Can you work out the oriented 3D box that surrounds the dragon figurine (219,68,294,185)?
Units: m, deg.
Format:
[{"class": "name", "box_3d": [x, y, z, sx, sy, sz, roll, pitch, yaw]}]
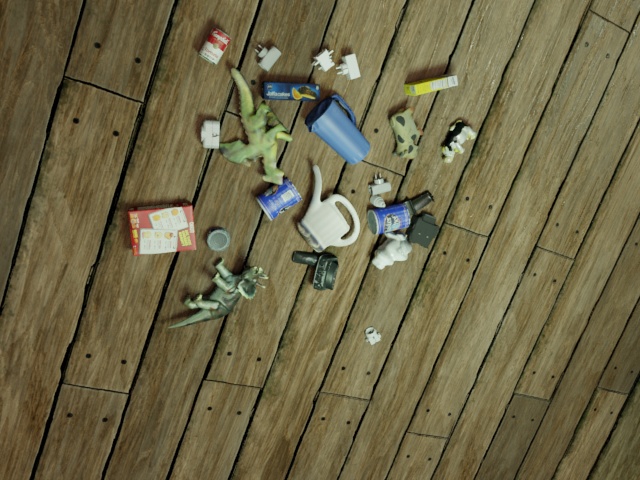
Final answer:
[{"class": "dragon figurine", "box_3d": [-0.247, -0.366, 1.794, 0.242, 0.123, 0.407, -40, 104, 6]}]

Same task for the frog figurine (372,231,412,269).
[{"class": "frog figurine", "box_3d": [0.287, 0.052, 2.046, 0.121, 0.138, 0.161, 40, 71, -51]}]

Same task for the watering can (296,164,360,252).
[{"class": "watering can", "box_3d": [0.006, -0.098, 1.937, 0.225, 0.105, 0.343, -39, 113, -3]}]
